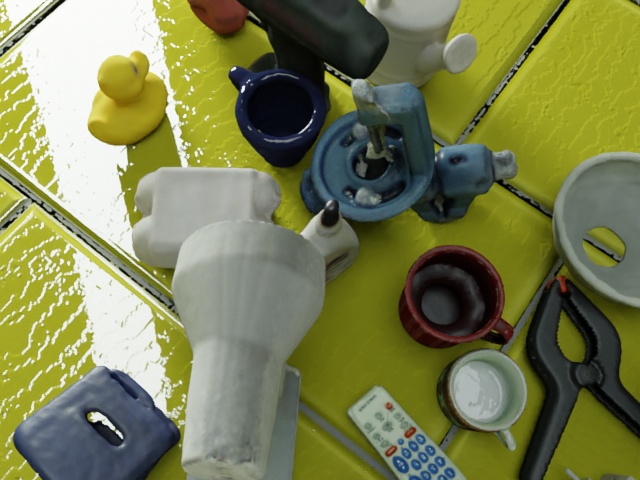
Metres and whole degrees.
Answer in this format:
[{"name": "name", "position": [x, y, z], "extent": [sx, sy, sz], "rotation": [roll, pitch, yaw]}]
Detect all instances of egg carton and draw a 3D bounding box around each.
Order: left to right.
[{"name": "egg carton", "position": [-0.115, -0.021, 0.587], "extent": [0.150, 0.069, 0.107], "rotation": [0, 71, -3]}]

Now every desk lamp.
[{"name": "desk lamp", "position": [-0.060, 0.111, 0.467], "extent": [0.118, 0.213, 0.203], "rotation": [4, 71, -1]}]

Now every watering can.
[{"name": "watering can", "position": [0.104, -0.250, 0.610], "extent": [0.172, 0.194, 0.101], "rotation": [38, 74, 10]}]

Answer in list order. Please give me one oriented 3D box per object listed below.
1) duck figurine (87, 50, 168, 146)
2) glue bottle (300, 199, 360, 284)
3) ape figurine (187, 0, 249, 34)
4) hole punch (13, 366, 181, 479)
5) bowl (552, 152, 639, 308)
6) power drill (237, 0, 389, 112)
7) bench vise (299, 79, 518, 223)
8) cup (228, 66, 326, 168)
[{"name": "duck figurine", "position": [-0.216, -0.159, 0.621], "extent": [0.077, 0.086, 0.105], "rotation": [32, 73, 9]}, {"name": "glue bottle", "position": [0.005, 0.002, 0.529], "extent": [0.078, 0.173, 0.037], "rotation": [-38, 76, -14]}, {"name": "ape figurine", "position": [-0.119, -0.294, 0.669], "extent": [0.078, 0.092, 0.076], "rotation": [-9, 71, -5]}, {"name": "hole punch", "position": [-0.193, 0.171, 0.505], "extent": [0.108, 0.091, 0.101], "rotation": [39, 74, 11]}, {"name": "bowl", "position": [0.314, -0.003, 0.597], "extent": [0.167, 0.075, 0.167], "rotation": [1, 71, -2]}, {"name": "power drill", "position": [-0.043, -0.212, 0.583], "extent": [0.229, 0.208, 0.076], "rotation": [31, 72, 8]}, {"name": "bench vise", "position": [0.085, -0.092, 0.541], "extent": [0.207, 0.220, 0.121], "rotation": [-18, 72, -8]}, {"name": "cup", "position": [-0.051, -0.126, 0.613], "extent": [0.117, 0.095, 0.092], "rotation": [41, 74, 11]}]
